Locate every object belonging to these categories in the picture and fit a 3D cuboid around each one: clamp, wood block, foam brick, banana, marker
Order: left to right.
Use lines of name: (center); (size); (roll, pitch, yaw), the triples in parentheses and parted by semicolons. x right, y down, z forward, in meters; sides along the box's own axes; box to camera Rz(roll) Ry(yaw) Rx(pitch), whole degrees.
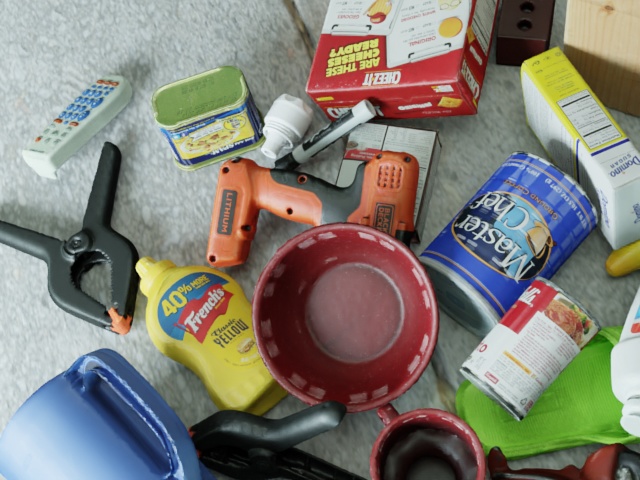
clamp: (-0.230, 0.002, 1.061); (0.164, 0.036, 0.210); (-38, 61, -8)
clamp: (-0.036, 0.187, 0.921); (0.172, 0.120, 0.039); (-6, 32, 29)
marker: (0.002, -0.098, 1.050); (0.121, 0.020, 0.020); (-32, 61, 25)
foam brick: (0.209, -0.221, 1.080); (0.053, 0.051, 0.078); (7, 66, 12)
wood block: (0.281, -0.212, 0.977); (0.091, 0.206, 0.090); (22, 71, 18)
banana: (0.324, -0.047, 0.989); (0.070, 0.037, 0.197); (10, 66, 31)

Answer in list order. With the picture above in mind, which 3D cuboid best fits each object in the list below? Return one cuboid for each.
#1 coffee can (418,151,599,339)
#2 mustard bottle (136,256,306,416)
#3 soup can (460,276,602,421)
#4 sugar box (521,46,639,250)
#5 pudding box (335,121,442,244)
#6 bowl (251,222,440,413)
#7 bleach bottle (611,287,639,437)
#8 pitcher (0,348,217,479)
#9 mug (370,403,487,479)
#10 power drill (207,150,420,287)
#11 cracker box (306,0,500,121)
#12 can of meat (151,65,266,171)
coffee can: (0.164, 0.005, 0.953); (0.103, 0.103, 0.140); (38, 76, 23)
mustard bottle: (-0.104, 0.078, 0.990); (0.096, 0.058, 0.192); (-39, 63, -24)
soup can: (0.173, 0.090, 0.882); (0.069, 0.068, 0.102); (40, 86, 23)
sugar box: (0.242, -0.085, 0.970); (0.048, 0.093, 0.176); (-25, 52, -3)
pudding box: (0.064, -0.057, 1.037); (0.090, 0.039, 0.113); (10, 70, 14)
bowl: (0.025, 0.065, 0.923); (0.162, 0.055, 0.162); (0, 91, 12)
bleach bottle: (0.306, 0.053, 0.859); (0.103, 0.068, 0.250); (-1, 44, 43)
pitcher: (-0.143, 0.212, 0.875); (0.243, 0.149, 0.145); (37, 79, 27)
mug: (0.085, 0.187, 0.893); (0.093, 0.081, 0.117); (-36, 65, -8)
power drill: (-0.006, 0.001, 0.988); (0.188, 0.057, 0.184); (8, 90, 12)
cracker box: (0.092, -0.226, 1.074); (0.164, 0.072, 0.213); (0, 65, 30)
can of meat: (-0.112, -0.123, 1.073); (0.102, 0.084, 0.057); (-19, 63, 1)
